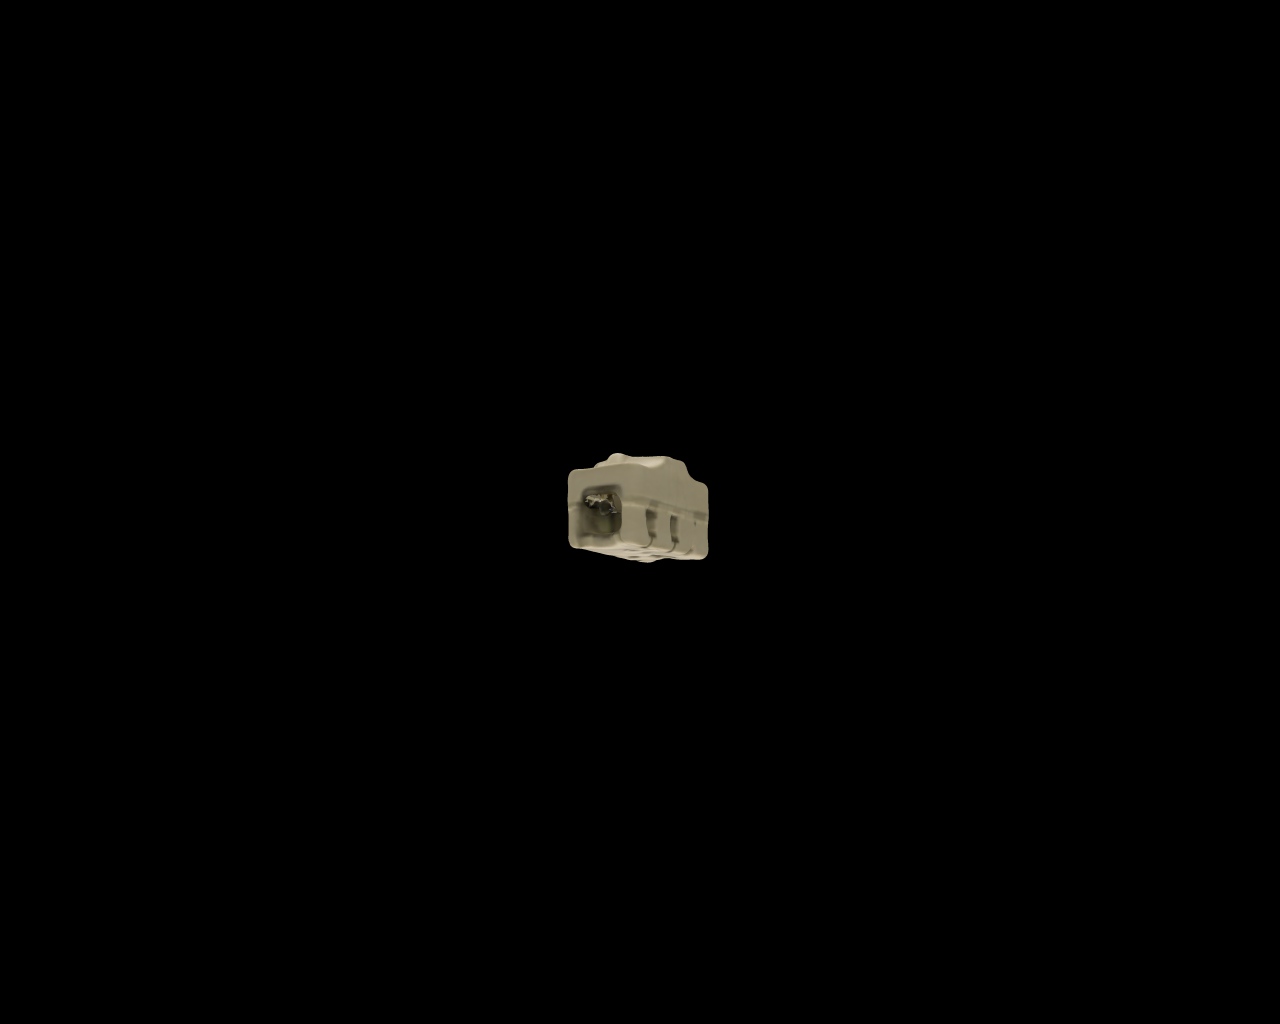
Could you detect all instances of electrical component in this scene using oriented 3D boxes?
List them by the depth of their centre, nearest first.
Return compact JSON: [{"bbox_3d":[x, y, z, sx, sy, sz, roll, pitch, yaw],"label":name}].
[{"bbox_3d":[0.001,-0.003,0.650,0.050,0.055,0.089,-6,-11,31],"label":"electrical component"}]
